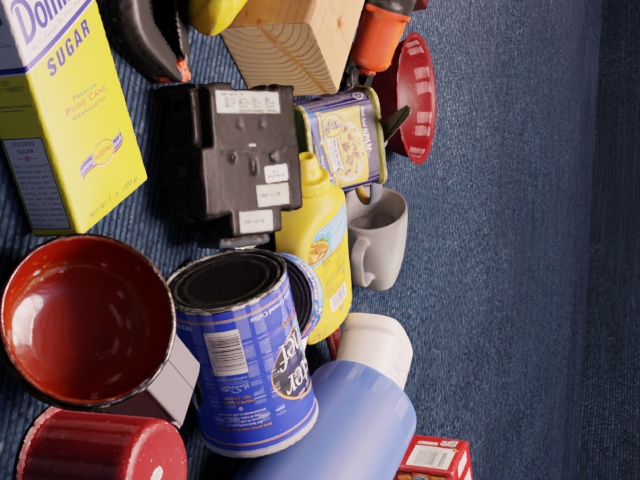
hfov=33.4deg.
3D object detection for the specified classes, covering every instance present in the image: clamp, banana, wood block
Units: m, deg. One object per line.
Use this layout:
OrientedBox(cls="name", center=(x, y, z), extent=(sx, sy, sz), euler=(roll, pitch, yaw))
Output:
OrientedBox(cls="clamp", center=(0.020, -0.182, 1.158), extent=(0.171, 0.039, 0.120), euler=(-55, 145, -59))
OrientedBox(cls="clamp", center=(-0.134, -0.215, 0.790), extent=(0.210, 0.036, 0.164), euler=(72, 27, -42))
OrientedBox(cls="banana", center=(-0.076, -0.204, 0.885), extent=(0.037, 0.070, 0.197), euler=(51, 14, -16))
OrientedBox(cls="wood block", center=(-0.013, -0.243, 1.012), extent=(0.090, 0.090, 0.206), euler=(63, 35, -49))

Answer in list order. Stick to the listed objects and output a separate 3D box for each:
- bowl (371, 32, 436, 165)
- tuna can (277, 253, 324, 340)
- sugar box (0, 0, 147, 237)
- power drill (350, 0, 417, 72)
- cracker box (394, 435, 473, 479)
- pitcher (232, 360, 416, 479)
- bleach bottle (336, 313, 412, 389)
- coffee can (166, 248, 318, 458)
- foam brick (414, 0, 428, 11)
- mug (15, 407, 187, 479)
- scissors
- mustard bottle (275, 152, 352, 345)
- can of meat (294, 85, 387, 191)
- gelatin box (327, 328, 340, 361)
OrientedBox(cls="bowl", center=(0.096, -0.173, 1.318), extent=(0.162, 0.055, 0.162), euler=(0, 90, -67))
OrientedBox(cls="tuna can", center=(-0.040, 0.054, 0.955), extent=(0.033, 0.086, 0.086), euler=(-3, 93, -69))
OrientedBox(cls="sugar box", center=(-0.171, -0.100, 0.691), extent=(0.093, 0.048, 0.176), euler=(-54, 140, -54))
OrientedBox(cls="power drill", center=(0.078, -0.291, 1.150), extent=(0.187, 0.057, 0.185), euler=(-82, -169, -64))
OrientedBox(cls="cracker box", center=(0.088, 0.314, 1.164), extent=(0.072, 0.164, 0.214), euler=(-46, 131, -56))
OrientedBox(cls="pitcher", center=(-0.016, 0.226, 0.922), extent=(0.242, 0.149, 0.145), euler=(-53, 130, -40))
OrientedBox(cls="bleach bottle", center=(0.033, 0.206, 1.061), extent=(0.102, 0.068, 0.250), euler=(60, 39, -54))
OrientedBox(cls="coffee can", center=(-0.064, 0.092, 0.876), extent=(0.102, 0.103, 0.140), euler=(-54, 138, -54))
OrientedBox(cls="foam brick", center=(0.102, -0.328, 1.333), extent=(0.078, 0.053, 0.051), euler=(41, 53, -60))
OrientedBox(cls="mug", center=(-0.139, 0.165, 0.725), extent=(0.117, 0.082, 0.093), euler=(60, 38, -50))
OrientedBox(cls="scissors", center=(0.063, -0.084, 1.112), extent=(0.202, 0.016, 0.096), euler=(2, -69, 70))
OrientedBox(cls="mustard bottle", center=(-0.007, 0.001, 1.029), extent=(0.096, 0.058, 0.192), euler=(-48, 144, -44))
OrientedBox(cls="can of meat", center=(0.015, -0.097, 1.074), extent=(0.083, 0.058, 0.102), euler=(-16, 110, -24))
OrientedBox(cls="gelatin box", center=(0.051, 0.130, 1.190), extent=(0.030, 0.073, 0.089), euler=(-55, 140, -52))
